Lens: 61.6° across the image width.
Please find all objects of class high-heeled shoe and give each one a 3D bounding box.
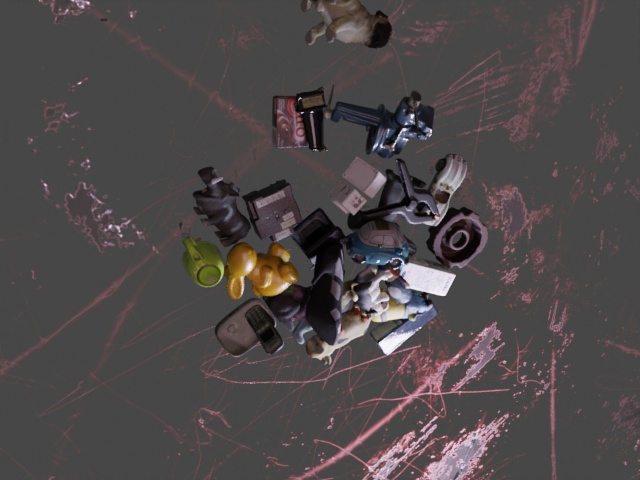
[{"bbox_3d":[0.029,0.131,1.323,0.145,0.086,0.248,-52,142,-44],"label":"high-heeled shoe"}]

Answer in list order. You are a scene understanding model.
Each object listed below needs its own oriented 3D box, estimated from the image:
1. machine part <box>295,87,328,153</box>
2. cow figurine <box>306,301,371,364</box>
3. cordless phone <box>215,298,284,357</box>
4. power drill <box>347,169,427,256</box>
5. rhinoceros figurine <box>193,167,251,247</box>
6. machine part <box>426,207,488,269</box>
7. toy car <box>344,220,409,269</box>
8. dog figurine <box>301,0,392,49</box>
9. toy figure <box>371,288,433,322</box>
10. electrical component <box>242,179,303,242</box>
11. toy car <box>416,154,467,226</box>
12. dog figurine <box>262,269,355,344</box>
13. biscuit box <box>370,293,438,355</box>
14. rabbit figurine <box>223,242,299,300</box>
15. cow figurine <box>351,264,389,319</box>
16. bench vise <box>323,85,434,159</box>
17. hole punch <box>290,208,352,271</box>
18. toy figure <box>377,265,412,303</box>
[{"bbox_3d":[-0.014,-0.263,1.193,0.084,0.039,0.138,-24,118,-27],"label":"machine part"},{"bbox_3d":[0.045,0.258,1.468,0.195,0.086,0.127,-26,140,-24],"label":"cow figurine"},{"bbox_3d":[-0.165,0.241,1.312,0.146,0.184,0.088,-38,127,-5],"label":"cordless phone"},{"bbox_3d":[0.196,-0.072,1.400,0.232,0.086,0.207,15,113,-27],"label":"power drill"},{"bbox_3d":[-0.222,-0.074,1.208,0.112,0.073,0.190,-32,122,-6],"label":"rhinoceros figurine"},{"bbox_3d":[0.386,-0.008,1.522,0.179,0.056,0.179,-9,116,-19],"label":"machine part"},{"bbox_3d":[0.146,0.000,1.311,0.162,0.109,0.102,7,125,-9],"label":"toy car"},{"bbox_3d":[0.069,-0.495,1.145,0.190,0.121,0.172,-17,123,-33],"label":"dog figurine"},{"bbox_3d":[0.219,0.186,1.505,0.180,0.082,0.089,-2,110,-12],"label":"toy figure"},{"bbox_3d":[-0.110,-0.062,1.273,0.115,0.058,0.134,-22,120,-11],"label":"electrical component"},{"bbox_3d":[0.325,-0.134,1.436,0.073,0.056,0.201,18,105,-30],"label":"toy car"},{"bbox_3d":[-0.015,0.143,1.384,0.219,0.109,0.191,-40,120,-8],"label":"dog figurine"},{"bbox_3d":[0.248,0.243,1.570,0.203,0.059,0.062,-36,121,-5],"label":"biscuit box"},{"bbox_3d":[-0.161,0.062,1.274,0.162,0.122,0.173,-32,143,17],"label":"rabbit figurine"},{"bbox_3d":[0.123,0.149,1.383,0.098,0.068,0.167,-34,137,-27],"label":"cow figurine"},{"bbox_3d":[0.128,-0.270,1.220,0.241,0.223,0.129,14,76,-7],"label":"bench vise"},{"bbox_3d":[-0.003,-0.004,1.342,0.142,0.092,0.115,-42,152,-5],"label":"hole punch"},{"bbox_3d":[0.190,0.097,1.390,0.064,0.058,0.154,-26,119,13],"label":"toy figure"}]
